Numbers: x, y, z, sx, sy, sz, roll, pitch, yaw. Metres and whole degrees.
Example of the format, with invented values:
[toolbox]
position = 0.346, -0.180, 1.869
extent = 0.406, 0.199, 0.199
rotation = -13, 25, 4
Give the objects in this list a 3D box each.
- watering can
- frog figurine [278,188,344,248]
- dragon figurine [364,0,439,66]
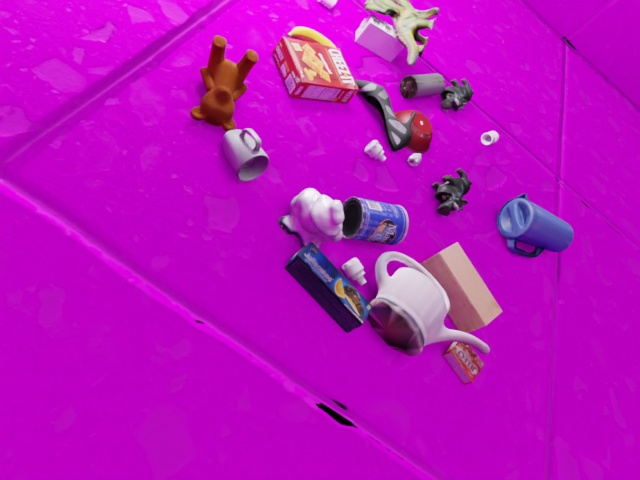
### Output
[watering can]
position = 0.242, 0.180, 1.182
extent = 0.348, 0.102, 0.228
rotation = 47, 47, 3
[frog figurine]
position = 0.003, -0.057, 1.133
extent = 0.124, 0.156, 0.138
rotation = -22, 77, -44
[dragon figurine]
position = 0.251, -0.710, 1.680
extent = 0.243, 0.119, 0.420
rotation = 26, 45, 3
